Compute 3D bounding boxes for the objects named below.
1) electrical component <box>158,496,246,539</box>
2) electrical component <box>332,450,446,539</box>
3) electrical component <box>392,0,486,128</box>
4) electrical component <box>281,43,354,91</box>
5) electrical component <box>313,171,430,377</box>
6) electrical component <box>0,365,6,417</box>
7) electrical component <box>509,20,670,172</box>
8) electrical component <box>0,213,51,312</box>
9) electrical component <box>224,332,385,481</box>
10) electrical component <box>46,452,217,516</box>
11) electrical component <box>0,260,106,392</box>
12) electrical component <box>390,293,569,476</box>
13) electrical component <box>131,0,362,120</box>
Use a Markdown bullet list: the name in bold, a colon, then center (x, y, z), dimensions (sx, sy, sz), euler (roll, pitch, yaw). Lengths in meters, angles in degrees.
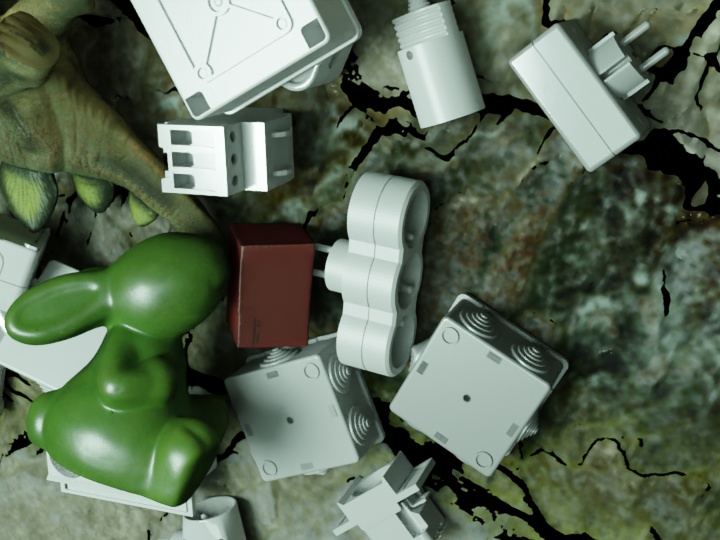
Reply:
- **electrical component**: center (-0.127, 0.225, 0.860), dimensions (0.079, 0.043, 0.077), euler (-7, 103, 24)
- **electrical component**: center (0.025, 0.175, 0.784), dimensions (0.081, 0.042, 0.063), euler (-35, 94, 28)
- **electrical component**: center (0.047, -0.135, 0.681), dimensions (0.043, 0.043, 0.081), euler (-14, 100, 25)
- **electrical component**: center (-0.054, -0.161, 0.706), dimensions (0.095, 0.059, 0.053), euler (30, 115, 12)
- **electrical component**: center (0.000, 0.000, 0.735), dimensions (0.074, 0.052, 0.138), euler (13, 110, 22)
- **electrical component**: center (-0.319, 0.099, 0.906), dimensions (0.040, 0.040, 0.046), euler (19, 106, 17)
- **electrical component**: center (0.147, -0.116, 0.642), dimensions (0.076, 0.047, 0.083), euler (-36, 90, 27)
- **electrical component**: center (-0.278, -0.008, 0.819), dimensions (0.062, 0.096, 0.061), euler (21, 99, -13)
- **electrical component**: center (-0.042, 0.101, 0.785), dimensions (0.100, 0.048, 0.099), euler (-17, 99, 26)
- **electrical component**: center (-0.179, 0.141, 0.846), dimensions (0.121, 0.063, 0.078), euler (5, 107, 21)
- **electrical component**: center (-0.214, 0.053, 0.821), dimensions (0.100, 0.048, 0.099), euler (22, 73, 16)
- **electrical component**: center (0.079, 0.078, 0.728), dimensions (0.100, 0.048, 0.099), euler (34, 115, 10)
- **electrical component**: center (-0.073, -0.162, 0.646), dimensions (0.109, 0.056, 0.108), euler (-25, 95, 27)
